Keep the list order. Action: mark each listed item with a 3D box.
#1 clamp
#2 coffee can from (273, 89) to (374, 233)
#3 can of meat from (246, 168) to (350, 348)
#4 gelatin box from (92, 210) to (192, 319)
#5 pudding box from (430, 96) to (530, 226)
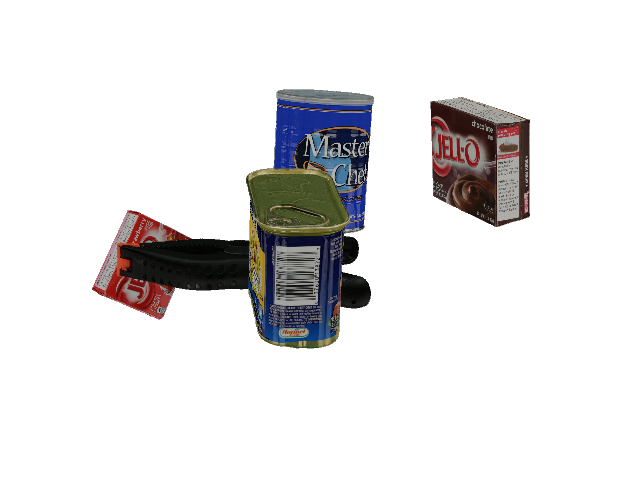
[{"bbox_3d":[-0.059,0.022,0.862,0.210,0.036,0.164,1,11,-8],"label":"clamp"},{"bbox_3d":[0.001,-0.086,1.133,0.103,0.140,0.103,3,12,-1],"label":"coffee can"},{"bbox_3d":[-0.017,0.010,0.682,0.057,0.084,0.102,-1,23,-9],"label":"can of meat"},{"bbox_3d":[-0.175,0.025,1.063,0.073,0.089,0.030,29,-9,-38],"label":"gelatin box"},{"bbox_3d":[0.137,-0.071,0.926,0.039,0.090,0.114,-13,21,-22],"label":"pudding box"}]
